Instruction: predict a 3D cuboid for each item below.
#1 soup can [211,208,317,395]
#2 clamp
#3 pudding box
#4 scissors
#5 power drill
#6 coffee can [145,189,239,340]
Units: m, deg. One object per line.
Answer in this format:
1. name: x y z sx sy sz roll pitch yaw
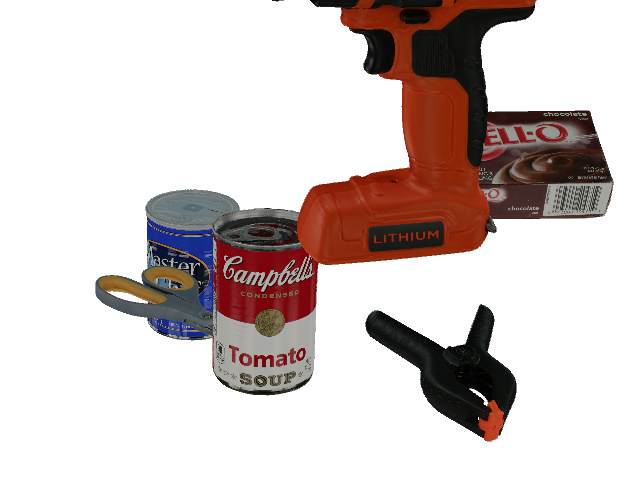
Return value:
1. soup can: -0.036 0.038 0.679 0.068 0.102 0.068 2 21 -1
2. clamp: 0.124 0.104 0.911 0.120 0.039 0.172 -12 36 -19
3. pudding box: 0.149 -0.057 0.784 0.113 0.039 0.090 1 42 -1
4. scissors: -0.092 0.059 0.889 0.202 0.016 0.096 16 23 18
5. power drill: 0.029 -0.080 0.544 0.184 0.188 0.057 -4 33 -12
6. coffee can: -0.143 0.026 1.196 0.103 0.140 0.103 3 24 -1
